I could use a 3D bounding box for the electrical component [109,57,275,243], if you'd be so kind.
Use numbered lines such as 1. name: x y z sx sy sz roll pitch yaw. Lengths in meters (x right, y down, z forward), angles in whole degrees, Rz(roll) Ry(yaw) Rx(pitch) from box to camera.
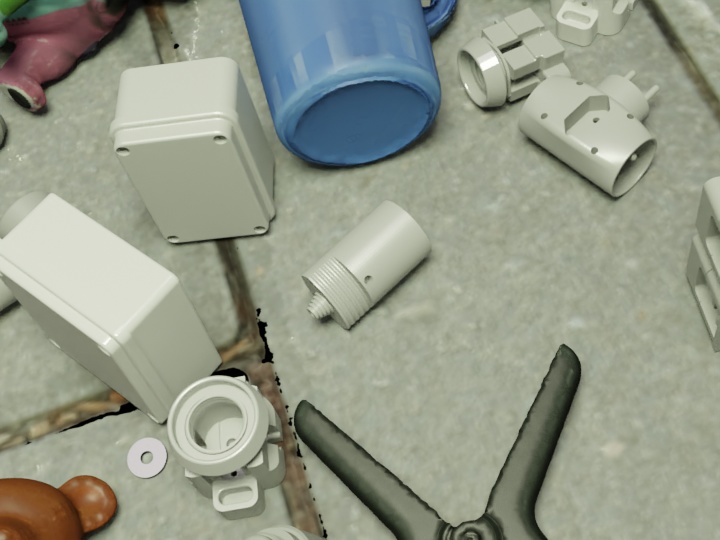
1. electrical component: -0.102 -0.071 0.674 0.078 0.113 0.057 -6 58 8

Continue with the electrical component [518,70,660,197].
1. electrical component: 0.155 -0.096 0.680 0.079 0.043 0.077 -42 62 -13

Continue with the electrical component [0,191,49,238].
1. electrical component: -0.199 -0.016 0.704 0.065 0.044 0.044 40 74 21

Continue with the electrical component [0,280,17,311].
1. electrical component: -0.248 0.017 0.692 0.045 0.045 0.055 35 73 25

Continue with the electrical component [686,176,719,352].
1. electrical component: 0.279 -0.026 0.581 0.186 0.105 0.060 -14 60 3

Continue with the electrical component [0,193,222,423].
1. electrical component: -0.147 0.024 0.633 0.109 0.108 0.056 31 68 24

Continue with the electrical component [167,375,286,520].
1. electrical component: -0.076 0.094 0.609 0.058 0.057 0.078 -11 60 5

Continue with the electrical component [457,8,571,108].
1. electrical component: 0.098 -0.137 0.713 0.055 0.048 0.066 -24 60 -12

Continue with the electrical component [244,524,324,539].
1. electrical component: -0.042 0.153 0.562 0.040 0.078 0.040 -9 65 20

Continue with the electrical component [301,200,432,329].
1. electrical component: 0.000 0.000 0.655 0.081 0.043 0.043 -43 62 -13

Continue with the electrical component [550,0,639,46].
1. electrical component: 0.160 -0.201 0.729 0.058 0.057 0.078 24 68 22
